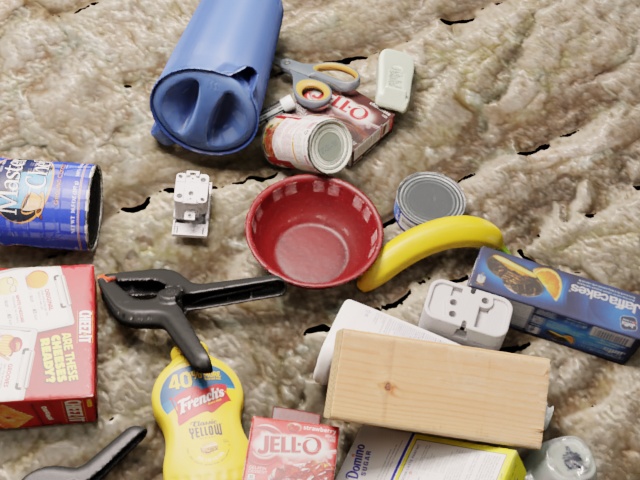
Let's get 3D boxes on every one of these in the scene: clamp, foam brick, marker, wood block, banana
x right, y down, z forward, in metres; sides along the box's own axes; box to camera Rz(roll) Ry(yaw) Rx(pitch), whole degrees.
[{"bbox_3d":[-0.151,0.067,1.174,0.210,0.036,0.164,17,38,32],"label":"clamp"},{"bbox_3d":[-0.029,0.220,1.098,0.051,0.053,0.078,7,56,0],"label":"foam brick"},{"bbox_3d":[-0.087,-0.149,1.352,0.121,0.020,0.020,-27,59,2],"label":"marker"},{"bbox_3d":[0.114,0.148,1.066,0.206,0.090,0.091,9,82,-2],"label":"wood block"},{"bbox_3d":[0.135,0.010,1.253,0.197,0.037,0.069,-11,99,-11],"label":"banana"},{"bbox_3d":[-0.241,0.249,1.067,0.171,0.039,0.120,-3,54,-7],"label":"clamp"}]

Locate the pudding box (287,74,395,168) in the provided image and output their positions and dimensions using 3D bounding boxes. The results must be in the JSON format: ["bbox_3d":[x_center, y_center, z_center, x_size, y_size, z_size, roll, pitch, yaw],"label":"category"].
[{"bbox_3d":[0.025,-0.155,1.376,0.114,0.039,0.090,36,60,20],"label":"pudding box"}]

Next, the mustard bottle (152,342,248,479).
[{"bbox_3d":[-0.125,0.180,1.115,0.096,0.058,0.191,-7,55,-12],"label":"mustard bottle"}]

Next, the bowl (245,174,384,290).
[{"bbox_3d":[-0.008,0.002,1.253,0.162,0.055,0.162,2,55,-3],"label":"bowl"}]

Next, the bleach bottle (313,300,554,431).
[{"bbox_3d":[0.126,0.151,1.151,0.251,0.068,0.102,21,42,8],"label":"bleach bottle"}]

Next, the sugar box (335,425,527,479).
[{"bbox_3d":[0.104,0.242,1.053,0.177,0.048,0.093,2,47,37],"label":"sugar box"}]

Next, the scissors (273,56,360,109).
[{"bbox_3d":[-0.045,-0.216,1.398,0.202,0.016,0.096,14,48,25],"label":"scissors"}]

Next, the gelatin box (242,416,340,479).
[{"bbox_3d":[-0.029,0.216,1.049,0.089,0.030,0.073,8,55,1],"label":"gelatin box"}]

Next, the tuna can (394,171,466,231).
[{"bbox_3d":[0.134,-0.041,1.309,0.086,0.034,0.086,2,55,-3],"label":"tuna can"}]

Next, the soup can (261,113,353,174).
[{"bbox_3d":[-0.016,-0.118,1.300,0.068,0.068,0.102,-36,28,-26],"label":"soup can"}]

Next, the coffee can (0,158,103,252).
[{"bbox_3d":[-0.328,-0.042,1.226,0.140,0.103,0.103,4,54,-3],"label":"coffee can"}]

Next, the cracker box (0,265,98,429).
[{"bbox_3d":[-0.345,0.116,1.133,0.213,0.072,0.164,-3,56,-8],"label":"cracker box"}]

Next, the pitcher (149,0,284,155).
[{"bbox_3d":[-0.127,-0.227,1.348,0.149,0.145,0.242,6,46,7],"label":"pitcher"}]
